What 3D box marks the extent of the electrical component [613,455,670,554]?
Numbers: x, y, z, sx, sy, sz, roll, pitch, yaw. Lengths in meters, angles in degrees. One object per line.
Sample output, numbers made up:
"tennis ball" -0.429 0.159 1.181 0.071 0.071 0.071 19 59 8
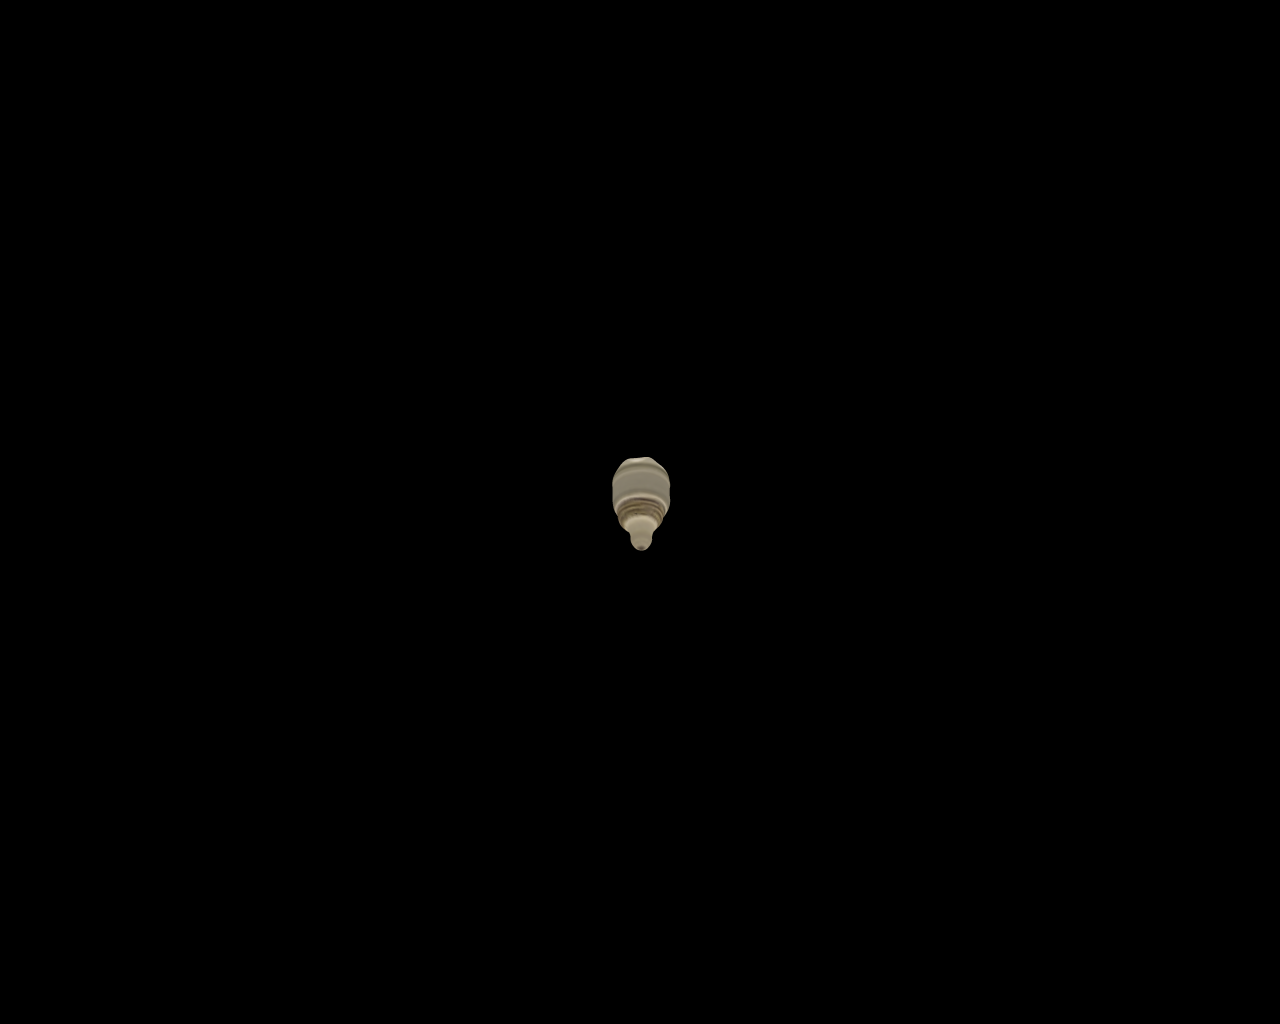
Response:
"electrical component" 0.001 -0.003 0.650 0.035 0.061 0.035 0 -37 0
